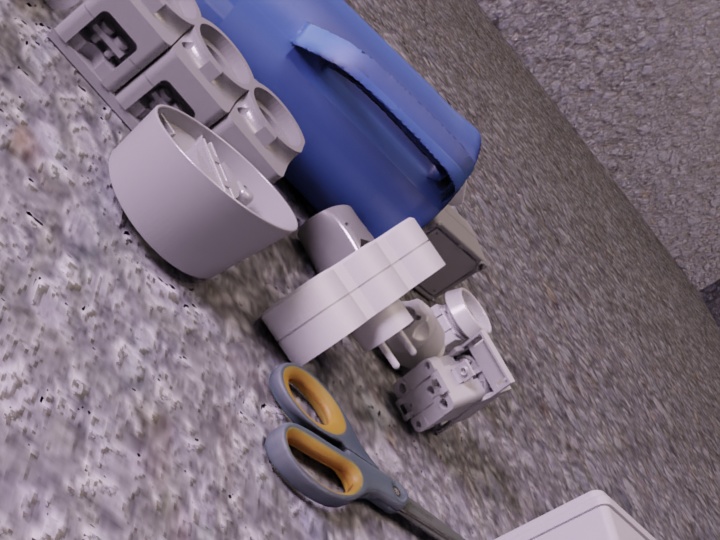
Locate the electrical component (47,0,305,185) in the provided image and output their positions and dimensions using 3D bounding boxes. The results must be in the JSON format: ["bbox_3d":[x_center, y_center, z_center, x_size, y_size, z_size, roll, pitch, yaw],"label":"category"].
[{"bbox_3d":[-0.106,-0.116,0.668,0.150,0.062,0.089,50,19,-17],"label":"electrical component"}]

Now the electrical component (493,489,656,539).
[{"bbox_3d":[0.132,0.198,0.651,0.109,0.109,0.056,42,25,-34],"label":"electrical component"}]

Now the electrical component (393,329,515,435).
[{"bbox_3d":[0.061,0.080,0.740,0.064,0.081,0.042,-10,64,-45],"label":"electrical component"}]

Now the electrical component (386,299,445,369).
[{"bbox_3d":[0.042,0.053,0.779,0.062,0.043,0.043,56,13,-44],"label":"electrical component"}]

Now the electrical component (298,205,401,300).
[{"bbox_3d":[0.000,0.000,0.762,0.077,0.043,0.079,62,19,18],"label":"electrical component"}]

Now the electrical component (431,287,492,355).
[{"bbox_3d":[0.068,0.045,0.832,0.048,0.055,0.066,61,20,18],"label":"electrical component"}]

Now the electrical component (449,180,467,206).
[{"bbox_3d":[0.046,-0.067,0.958,0.075,0.083,0.047,93,-19,-50],"label":"electrical component"}]

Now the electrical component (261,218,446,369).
[{"bbox_3d":[0.008,0.026,0.664,0.138,0.052,0.073,-33,88,-46],"label":"electrical component"}]

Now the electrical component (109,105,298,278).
[{"bbox_3d":[-0.087,-0.046,0.593,0.099,0.064,0.099,47,20,-23],"label":"electrical component"}]

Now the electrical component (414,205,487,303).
[{"bbox_3d":[0.060,-0.023,0.921,0.096,0.062,0.061,37,26,-43],"label":"electrical component"}]
